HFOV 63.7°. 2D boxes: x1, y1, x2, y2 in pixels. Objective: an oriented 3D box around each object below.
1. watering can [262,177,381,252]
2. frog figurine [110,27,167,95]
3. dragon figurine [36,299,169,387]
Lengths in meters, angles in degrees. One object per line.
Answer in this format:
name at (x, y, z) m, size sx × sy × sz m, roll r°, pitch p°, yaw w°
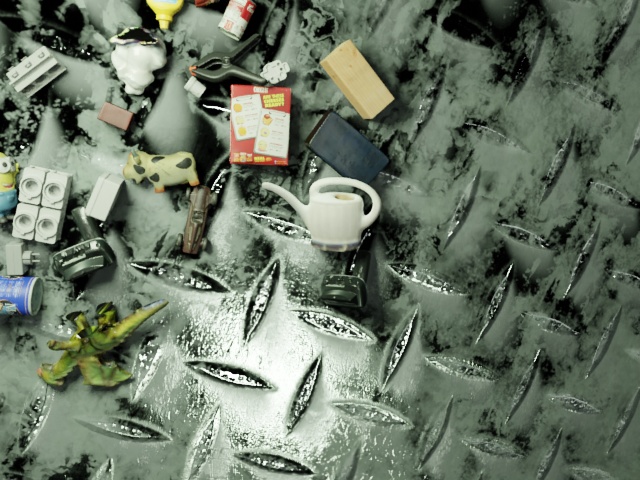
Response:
watering can at (0.005, -0.076, 1.513) m, size 0.347 × 0.105 × 0.221 m, roll 2°, pitch 109°, yaw 6°
frog figurine at (-0.469, -0.465, 1.346) m, size 0.138 × 0.125 × 0.155 m, roll -12°, pitch 141°, yaw -18°
dragon figurine at (-0.611, 0.315, 1.473) m, size 0.411 × 0.124 × 0.237 m, roll -13°, pitch 122°, yaw -8°
